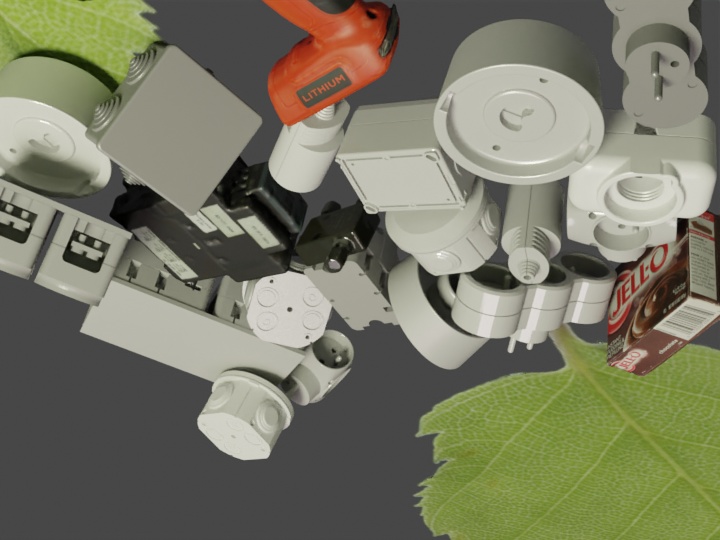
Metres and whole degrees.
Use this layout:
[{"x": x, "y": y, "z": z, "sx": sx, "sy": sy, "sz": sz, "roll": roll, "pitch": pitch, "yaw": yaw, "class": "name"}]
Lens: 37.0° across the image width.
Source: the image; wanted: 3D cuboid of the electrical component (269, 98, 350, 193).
[{"x": -0.035, "y": -0.097, "z": 0.780, "sx": 0.043, "sy": 0.043, "sz": 0.081, "roll": 19, "pitch": 144, "yaw": -10, "class": "electrical component"}]

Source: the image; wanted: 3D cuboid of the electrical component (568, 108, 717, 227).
[{"x": 0.192, "y": -0.070, "z": 0.736, "sx": 0.095, "sy": 0.059, "sz": 0.053, "roll": 5, "pitch": 144, "yaw": 10, "class": "electrical component"}]

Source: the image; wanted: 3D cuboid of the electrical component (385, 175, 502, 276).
[{"x": 0.064, "y": -0.038, "z": 0.801, "sx": 0.080, "sy": 0.080, "sz": 0.051, "roll": -11, "pitch": 143, "yaw": 29, "class": "electrical component"}]

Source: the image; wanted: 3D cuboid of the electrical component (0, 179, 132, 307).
[{"x": -0.248, "y": -0.022, "z": 0.854, "sx": 0.105, "sy": 0.060, "sz": 0.186, "roll": 23, "pitch": 176, "yaw": -15, "class": "electrical component"}]

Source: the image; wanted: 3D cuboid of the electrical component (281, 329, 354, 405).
[{"x": -0.049, "y": 0.103, "z": 1.032, "sx": 0.044, "sy": 0.079, "sz": 0.077, "roll": 44, "pitch": 143, "yaw": 7, "class": "electrical component"}]

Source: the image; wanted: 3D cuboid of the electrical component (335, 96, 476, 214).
[{"x": 0.031, "y": -0.083, "z": 0.770, "sx": 0.096, "sy": 0.061, "sz": 0.061, "roll": 0, "pitch": 142, "yaw": 30, "class": "electrical component"}]

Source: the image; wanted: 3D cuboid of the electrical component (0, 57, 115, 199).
[{"x": -0.230, "y": -0.111, "z": 0.804, "sx": 0.108, "sy": 0.060, "sz": 0.108, "roll": 8, "pitch": 145, "yaw": 6, "class": "electrical component"}]

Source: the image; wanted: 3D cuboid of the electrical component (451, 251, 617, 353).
[{"x": 0.133, "y": 0.033, "z": 0.841, "sx": 0.138, "sy": 0.052, "sz": 0.073, "roll": -6, "pitch": 122, "yaw": -28, "class": "electrical component"}]

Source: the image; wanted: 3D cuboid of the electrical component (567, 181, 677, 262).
[{"x": 0.195, "y": -0.032, "z": 0.799, "sx": 0.077, "sy": 0.044, "sz": 0.079, "roll": 2, "pitch": 142, "yaw": 15, "class": "electrical component"}]

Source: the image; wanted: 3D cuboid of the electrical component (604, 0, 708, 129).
[{"x": 0.177, "y": -0.133, "z": 0.640, "sx": 0.052, "sy": 0.073, "sz": 0.138, "roll": -3, "pitch": 142, "yaw": 21, "class": "electrical component"}]

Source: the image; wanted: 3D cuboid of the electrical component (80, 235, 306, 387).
[{"x": -0.148, "y": 0.043, "z": 0.991, "sx": 0.186, "sy": 0.060, "sz": 0.105, "roll": 23, "pitch": 143, "yaw": -15, "class": "electrical component"}]

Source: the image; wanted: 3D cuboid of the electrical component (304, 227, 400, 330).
[{"x": 0.000, "y": 0.000, "z": 0.892, "sx": 0.050, "sy": 0.055, "sz": 0.089, "roll": -10, "pitch": 139, "yaw": 28, "class": "electrical component"}]

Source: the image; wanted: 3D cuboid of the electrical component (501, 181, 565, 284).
[{"x": 0.127, "y": -0.027, "z": 0.796, "sx": 0.043, "sy": 0.081, "sz": 0.043, "roll": 8, "pitch": 144, "yaw": 6, "class": "electrical component"}]

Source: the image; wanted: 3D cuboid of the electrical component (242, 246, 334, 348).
[{"x": -0.061, "y": 0.024, "z": 0.922, "sx": 0.080, "sy": 0.051, "sz": 0.080, "roll": -2, "pitch": 112, "yaw": -4, "class": "electrical component"}]

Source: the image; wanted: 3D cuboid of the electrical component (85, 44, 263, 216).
[{"x": -0.133, "y": -0.101, "z": 0.761, "sx": 0.100, "sy": 0.099, "sz": 0.048, "roll": 38, "pitch": 175, "yaw": -33, "class": "electrical component"}]

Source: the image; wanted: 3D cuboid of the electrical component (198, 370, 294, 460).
[{"x": -0.106, "y": 0.135, "z": 0.996, "sx": 0.080, "sy": 0.051, "sz": 0.080, "roll": 17, "pitch": 141, "yaw": 14, "class": "electrical component"}]

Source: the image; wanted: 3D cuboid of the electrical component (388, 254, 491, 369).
[{"x": 0.068, "y": 0.028, "z": 0.878, "sx": 0.099, "sy": 0.099, "sz": 0.064, "roll": 29, "pitch": 135, "yaw": -22, "class": "electrical component"}]

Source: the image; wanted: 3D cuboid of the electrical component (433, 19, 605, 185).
[{"x": 0.105, "y": -0.113, "z": 0.700, "sx": 0.108, "sy": 0.060, "sz": 0.108, "roll": 8, "pitch": 144, "yaw": 6, "class": "electrical component"}]
